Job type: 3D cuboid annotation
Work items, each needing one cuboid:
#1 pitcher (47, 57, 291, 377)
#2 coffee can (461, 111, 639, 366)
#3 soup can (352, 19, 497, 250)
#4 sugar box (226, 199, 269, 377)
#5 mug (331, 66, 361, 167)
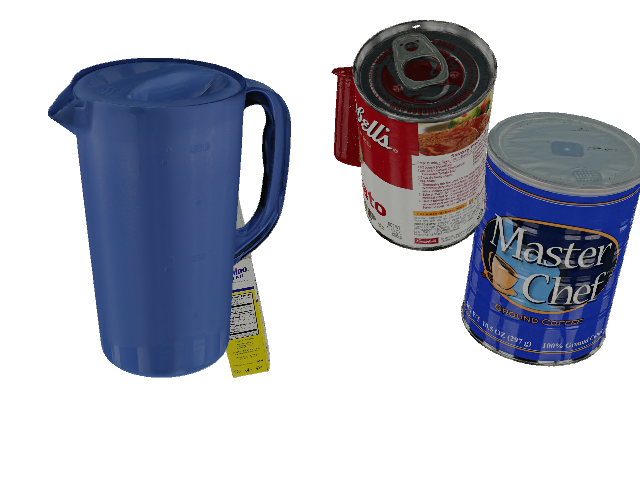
[{"bbox_3d":[-0.116,-0.019,0.857,0.149,0.243,0.144,11,27,18],"label":"pitcher"},{"bbox_3d":[0.154,-0.002,0.720,0.103,0.140,0.103,2,33,-2],"label":"coffee can"},{"bbox_3d":[0.053,-0.051,0.541,0.068,0.068,0.102,0,-38,6],"label":"soup can"},{"bbox_3d":[-0.085,0.047,1.063,0.048,0.093,0.176,-13,-44,-3],"label":"sugar box"},{"bbox_3d":[0.066,-0.111,0.964,0.117,0.081,0.093,1,15,-6],"label":"mug"}]
